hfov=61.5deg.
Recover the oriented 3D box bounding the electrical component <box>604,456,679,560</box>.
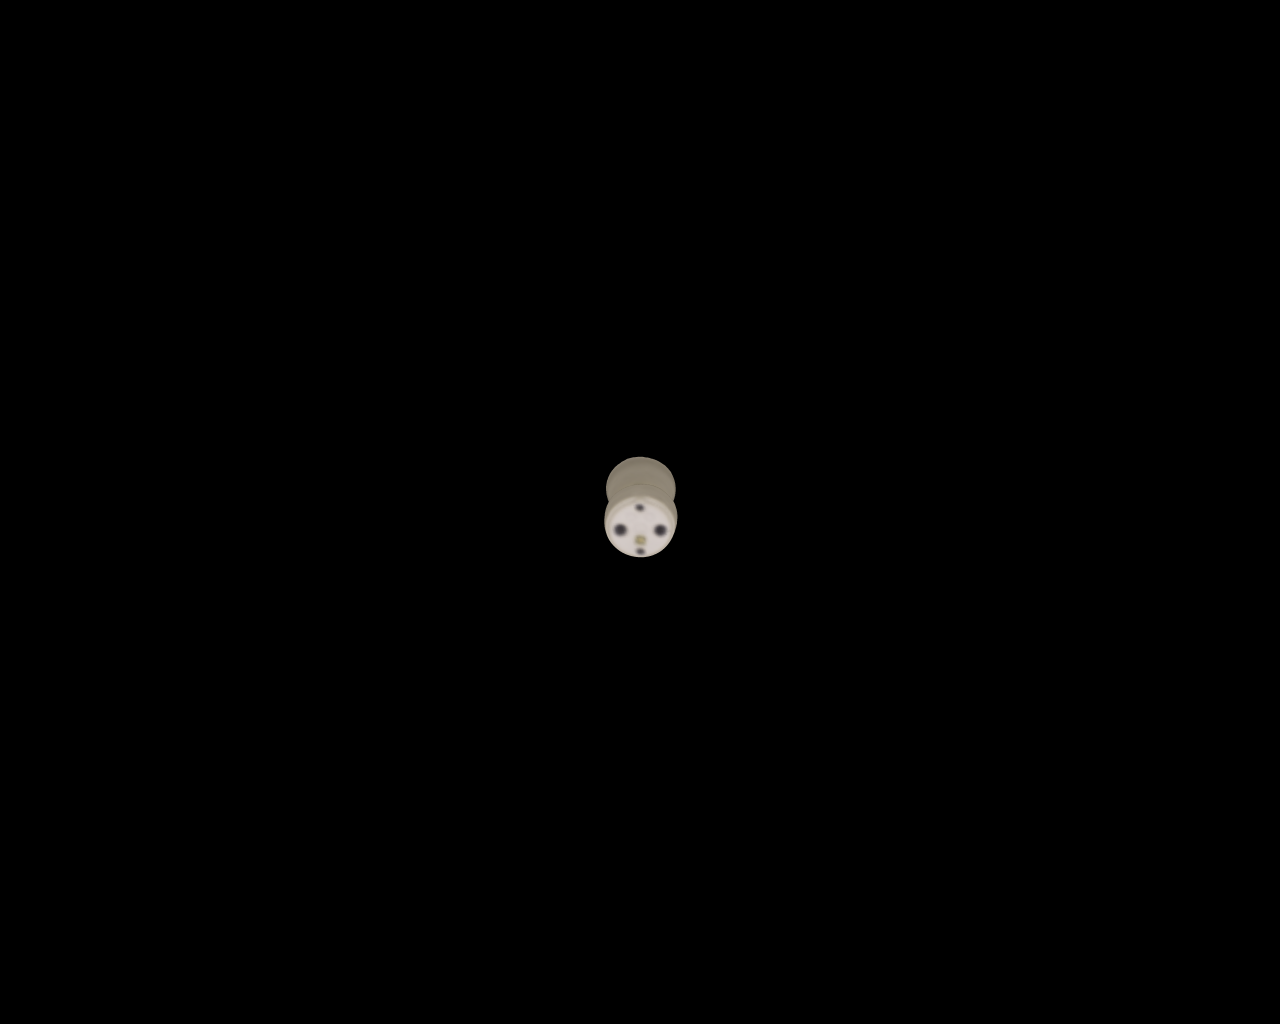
[{"bbox_3d":[0.001,-0.003,0.650,0.045,0.044,0.055,0,29,0],"label":"electrical component"}]
